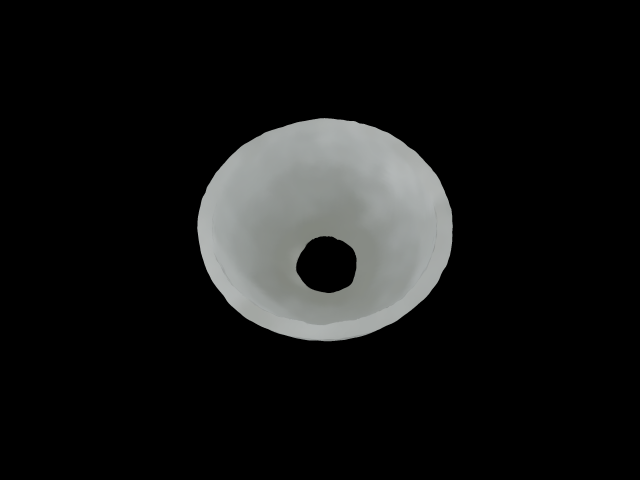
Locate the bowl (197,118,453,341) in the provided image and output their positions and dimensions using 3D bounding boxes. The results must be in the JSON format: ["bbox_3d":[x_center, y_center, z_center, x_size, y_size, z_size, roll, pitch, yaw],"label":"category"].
[{"bbox_3d":[0.004,0.001,0.400,0.167,0.075,0.167,0,60,0],"label":"bowl"}]
